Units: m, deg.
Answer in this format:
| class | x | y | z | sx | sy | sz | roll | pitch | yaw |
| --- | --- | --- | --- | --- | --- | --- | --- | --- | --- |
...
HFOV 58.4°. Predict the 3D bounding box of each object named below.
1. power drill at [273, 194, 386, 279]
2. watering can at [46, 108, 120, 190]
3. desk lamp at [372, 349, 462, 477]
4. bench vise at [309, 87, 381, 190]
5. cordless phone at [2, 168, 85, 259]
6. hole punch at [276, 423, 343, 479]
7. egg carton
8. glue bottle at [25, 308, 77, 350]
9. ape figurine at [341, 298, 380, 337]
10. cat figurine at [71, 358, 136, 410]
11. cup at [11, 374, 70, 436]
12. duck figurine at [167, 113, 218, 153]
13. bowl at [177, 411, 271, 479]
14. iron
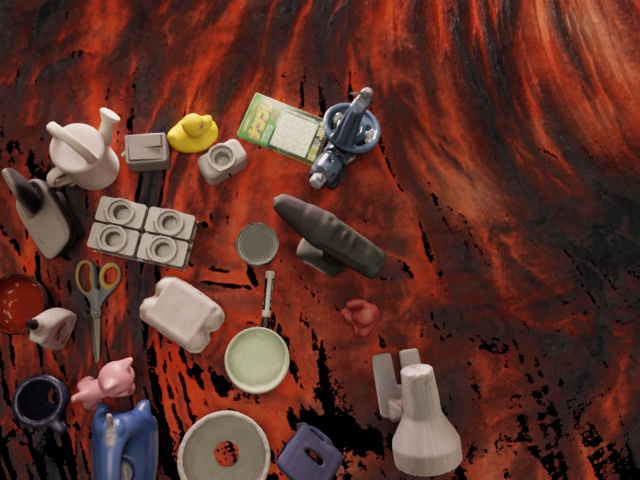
| class | x | y | z | sx | sy | sz | roll | pitch | yaw |
| --- | --- | --- | --- | --- | --- | --- | --- | --- | --- |
| power drill | 0.010 | 0.004 | 1.087 | 0.229 | 0.208 | 0.076 | 29 | 77 | 1 |
| watering can | -0.452 | -0.176 | 1.087 | 0.101 | 0.194 | 0.173 | 18 | 77 | -1 |
| desk lamp | 0.169 | 0.304 | 1.039 | 0.118 | 0.213 | 0.203 | -9 | 79 | -7 |
| bench vise | 0.057 | -0.195 | 1.127 | 0.121 | 0.219 | 0.207 | 15 | 77 | -2 |
| cordless phone | -0.524 | -0.051 | 1.059 | 0.094 | 0.185 | 0.147 | -35 | 83 | -11 |
| hole punch | -0.020 | 0.406 | 1.062 | 0.108 | 0.091 | 0.101 | 39 | 78 | 3 |
| egg carton | -0.264 | 0.142 | 1.104 | 0.150 | 0.069 | 0.107 | 33 | 77 | 2 |
| glue bottle | -0.489 | 0.157 | 1.026 | 0.037 | 0.173 | 0.078 | 16 | 77 | -1 |
| ape figurine | 0.085 | 0.151 | 1.124 | 0.076 | 0.092 | 0.078 | 0 | 78 | -5 |
| cat figurine | -0.388 | 0.263 | 1.042 | 0.128 | 0.117 | 0.067 | -24 | 81 | -10 |
| cup | -0.484 | 0.299 | 1.037 | 0.092 | 0.095 | 0.118 | -38 | 84 | -11 |
| duck figurine | -0.262 | -0.226 | 1.171 | 0.104 | 0.086 | 0.077 | -20 | 81 | -9 |
| bowl | -0.174 | 0.399 | 1.057 | 0.167 | 0.074 | 0.167 | 1 | 78 | -5 |
| iron | -0.352 | 0.417 | 1.001 | 0.118 | 0.141 | 0.258 | -3 | 79 | -6 |
